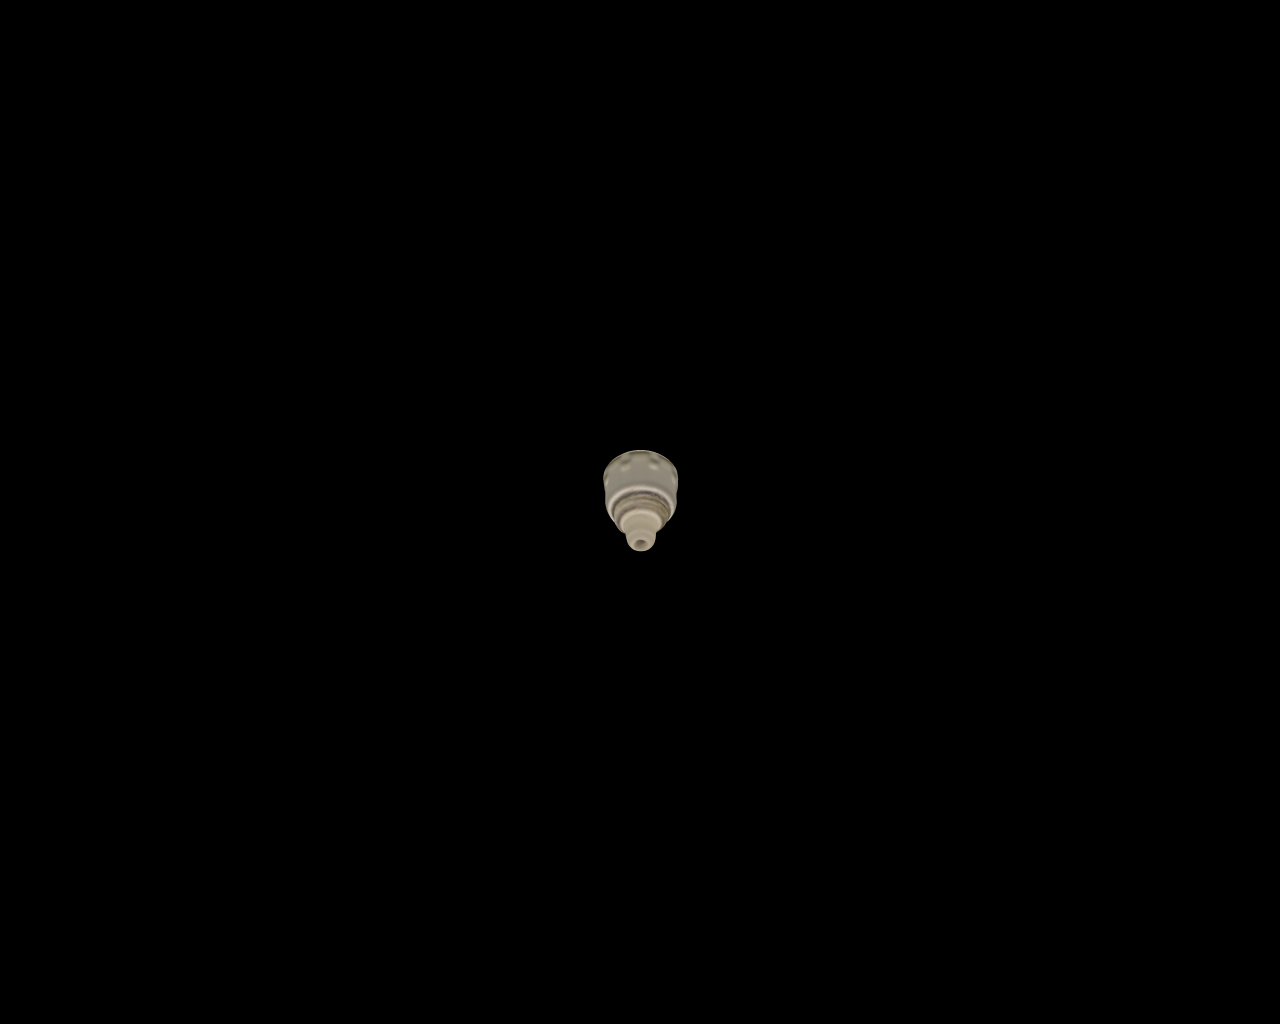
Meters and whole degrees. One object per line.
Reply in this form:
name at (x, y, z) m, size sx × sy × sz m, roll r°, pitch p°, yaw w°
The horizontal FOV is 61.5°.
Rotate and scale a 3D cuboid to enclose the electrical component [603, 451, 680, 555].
electrical component at (0.001, -0.003, 0.650) m, size 0.048 × 0.062 × 0.048 m, roll 0°, pitch -43°, yaw 0°
